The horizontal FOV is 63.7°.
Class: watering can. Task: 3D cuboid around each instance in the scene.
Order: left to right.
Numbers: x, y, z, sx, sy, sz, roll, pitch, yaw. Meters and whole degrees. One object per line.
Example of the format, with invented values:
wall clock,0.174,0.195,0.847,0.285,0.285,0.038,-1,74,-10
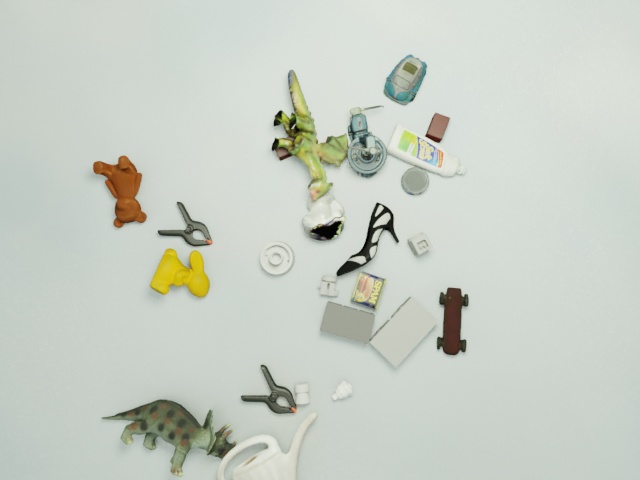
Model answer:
watering can,-0.125,0.662,1.486,0.348,0.103,0.225,-27,85,-2

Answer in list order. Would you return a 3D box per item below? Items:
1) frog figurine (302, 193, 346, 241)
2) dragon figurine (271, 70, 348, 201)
frog figurine,0.005,-0.080,1.593,0.137,0.120,0.163,-31,48,7
dragon figurine,-0.013,-0.320,1.593,0.241,0.121,0.417,18,66,-31
